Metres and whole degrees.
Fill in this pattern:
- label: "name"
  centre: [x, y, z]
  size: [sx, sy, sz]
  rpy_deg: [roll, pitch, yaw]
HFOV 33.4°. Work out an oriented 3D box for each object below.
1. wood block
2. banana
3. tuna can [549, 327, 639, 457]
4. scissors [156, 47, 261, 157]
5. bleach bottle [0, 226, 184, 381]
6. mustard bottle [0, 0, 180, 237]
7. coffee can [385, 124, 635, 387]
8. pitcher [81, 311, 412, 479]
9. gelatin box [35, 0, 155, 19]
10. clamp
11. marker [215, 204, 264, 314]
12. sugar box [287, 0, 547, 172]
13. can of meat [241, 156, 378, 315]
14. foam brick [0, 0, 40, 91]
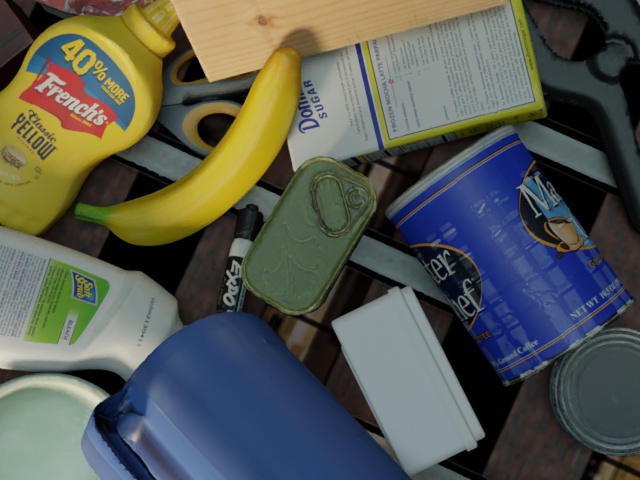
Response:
- label: "wood block"
  centre: [0.010, -0.188, 0.703]
  size: [0.206, 0.091, 0.090]
  rpy_deg: [-13, 45, 12]
- label: "banana"
  centre: [-0.076, -0.050, 0.732]
  size: [0.198, 0.069, 0.037]
  rpy_deg: [-36, 43, 16]
- label: "tuna can"
  centre: [0.200, 0.102, 0.725]
  size: [0.086, 0.034, 0.086]
  rpy_deg: [0, 84, 3]
- label: "scissors"
  centre: [-0.130, -0.085, 0.770]
  size: [0.202, 0.016, 0.096]
  rpy_deg: [-19, 84, 2]
- label: "bleach bottle"
  centre: [-0.199, 0.049, 0.716]
  size: [0.250, 0.068, 0.102]
  rpy_deg: [19, 77, -12]
- label: "mustard bottle"
  centre: [-0.166, -0.096, 0.735]
  size: [0.192, 0.058, 0.096]
  rpy_deg: [-43, 93, 8]
- label: "coffee can"
  centre: [0.124, 0.010, 0.704]
  size: [0.103, 0.103, 0.140]
  rpy_deg: [-34, 84, -1]
- label: "pitcher"
  centre: [-0.018, 0.159, 0.623]
  size: [0.149, 0.145, 0.243]
  rpy_deg: [-36, 49, -18]
- label: "gelatin box"
  centre: [-0.152, -0.188, 0.774]
  size: [0.089, 0.030, 0.073]
  rpy_deg: [23, 86, 5]
- label: "clamp"
  centre: [0.214, -0.128, 0.744]
  size: [0.164, 0.036, 0.210]
  rpy_deg: [-45, 82, 4]
- label: "marker"
  centre: [-0.059, 0.031, 0.741]
  size: [0.020, 0.020, 0.121]
  rpy_deg: [10, 71, 4]
- label: "sugar box"
  centre: [0.060, -0.109, 0.736]
  size: [0.176, 0.048, 0.093]
  rpy_deg: [-13, 83, 14]
- label: "can of meat"
  centre: [-0.005, 0.001, 0.721]
  size: [0.057, 0.084, 0.102]
  rpy_deg: [30, 87, 6]
- label: "foam brick"
  centre: [-0.240, -0.133, 0.763]
  size: [0.078, 0.051, 0.053]
  rpy_deg: [-36, 85, -1]
